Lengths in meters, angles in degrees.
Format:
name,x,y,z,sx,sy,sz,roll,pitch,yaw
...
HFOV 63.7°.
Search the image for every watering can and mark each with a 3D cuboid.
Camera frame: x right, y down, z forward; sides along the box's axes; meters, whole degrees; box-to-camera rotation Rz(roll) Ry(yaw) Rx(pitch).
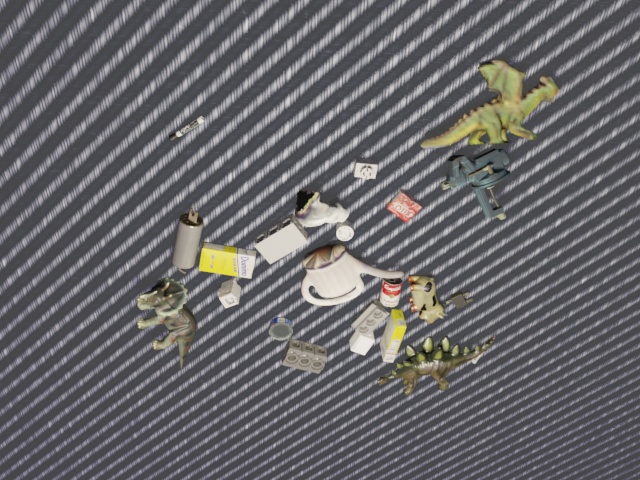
name,x,y,z,sx,sy,sz,roll,pitch,yaw
watering can,0.087,0.104,1.718,0.346,0.106,0.220,-22,119,10

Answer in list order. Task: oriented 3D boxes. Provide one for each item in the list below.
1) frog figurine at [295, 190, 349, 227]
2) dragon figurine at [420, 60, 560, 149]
name,x,y,z,sx,sy,sz,roll,pitch,yaw
frog figurine,0.005,-0.081,1.605,0.158,0.125,0.136,34,147,-30
dragon figurine,0.491,-0.389,1.477,0.410,0.123,0.240,-5,103,-3
